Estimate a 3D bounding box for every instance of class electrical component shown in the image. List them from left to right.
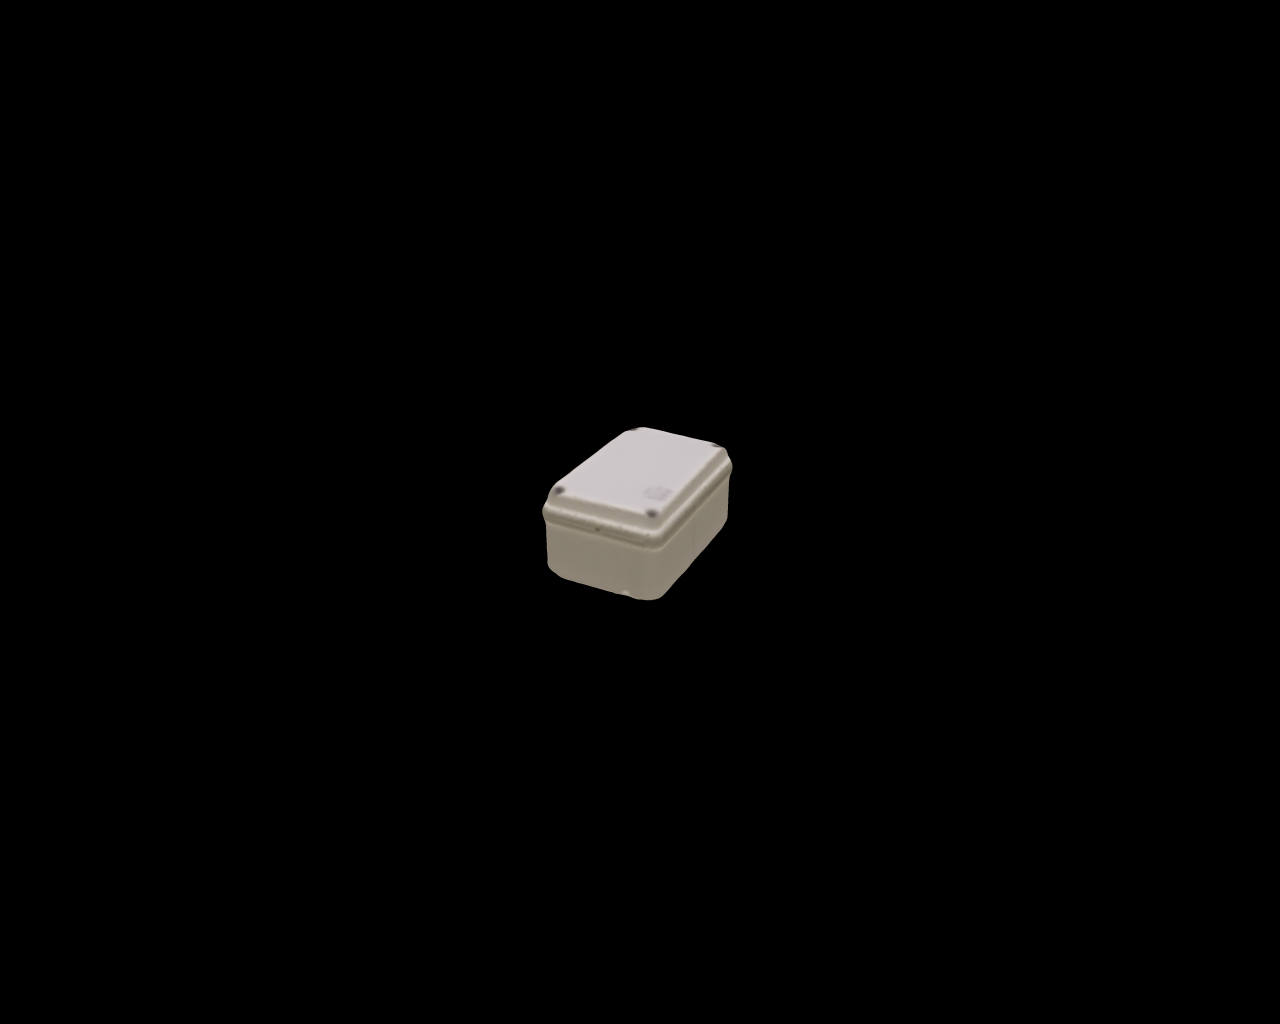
[{"bbox_3d":[0.001,-0.003,0.650,0.078,0.057,0.113,14,32,24],"label":"electrical component"}]
